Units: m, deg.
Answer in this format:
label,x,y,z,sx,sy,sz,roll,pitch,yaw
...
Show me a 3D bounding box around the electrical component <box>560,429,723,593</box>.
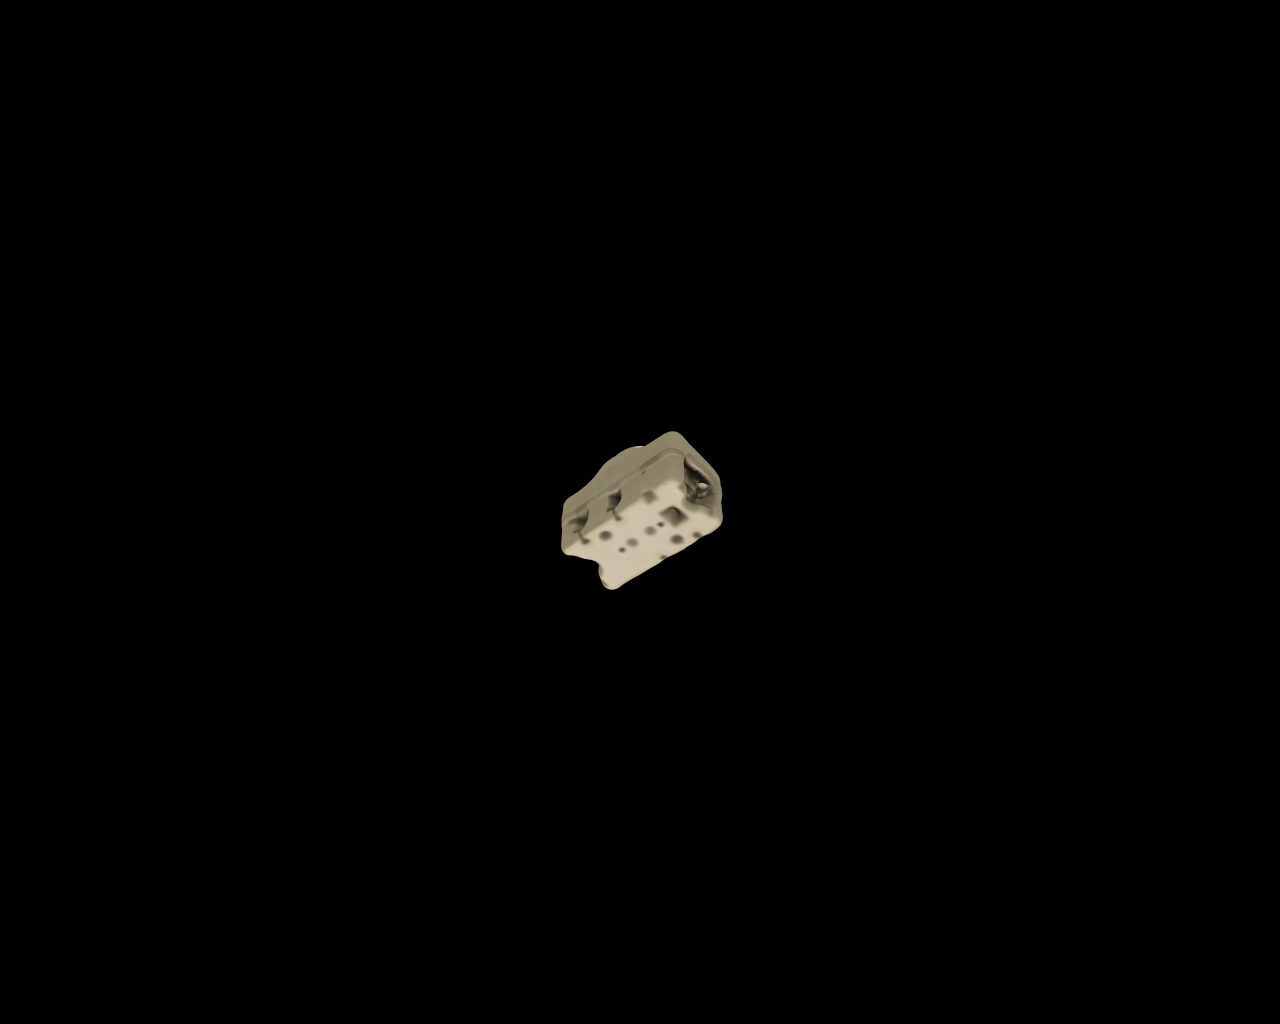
label,x,y,z,sx,sy,sz,roll,pitch,yaw
electrical component,0.001,-0.003,0.650,0.089,0.056,0.050,-33,-58,24
